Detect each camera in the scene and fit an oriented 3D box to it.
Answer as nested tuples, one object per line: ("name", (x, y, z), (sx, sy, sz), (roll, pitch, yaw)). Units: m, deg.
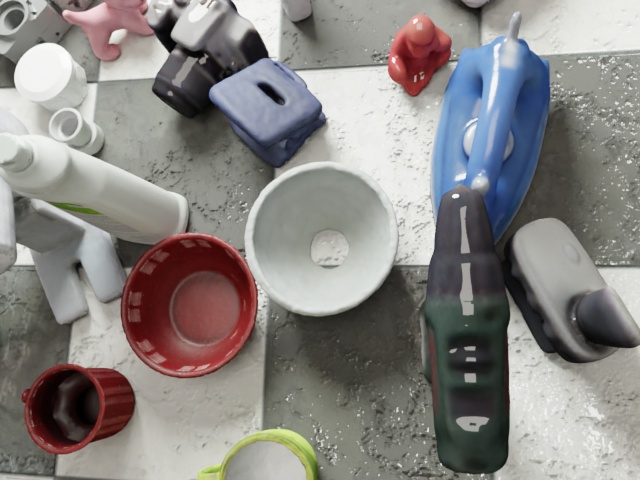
("camera", (-0.158, -0.231, 0.697), (0.143, 0.101, 0.137), (33, 86, 14))

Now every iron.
("iron", (0.173, -0.093, 0.590), (0.118, 0.141, 0.258), (11, 81, 12))

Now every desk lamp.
("desk lamp", (-0.329, -0.024, 0.627), (0.118, 0.214, 0.203), (-29, 75, 3))

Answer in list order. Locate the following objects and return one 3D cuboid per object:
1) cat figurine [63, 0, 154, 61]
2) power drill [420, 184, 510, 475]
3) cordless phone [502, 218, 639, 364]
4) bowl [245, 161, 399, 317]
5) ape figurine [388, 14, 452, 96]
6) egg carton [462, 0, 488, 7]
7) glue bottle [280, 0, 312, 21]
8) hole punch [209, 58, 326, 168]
("cat figurine", (-0.263, -0.305, 0.721), (0.128, 0.118, 0.067), (-34, 75, 2))
("power drill", (0.130, 0.085, 0.528), (0.075, 0.208, 0.230), (-4, 78, 10))
("cordless phone", (0.238, 0.040, 0.530), (0.094, 0.185, 0.147), (-30, 75, 3))
("bowl", (0.006, 0.002, 0.635), (0.167, 0.075, 0.167), (-2, 79, 10))
("ape figurine", (0.112, -0.220, 0.652), (0.077, 0.092, 0.076), (-12, 77, 8))
("egg carton", (0.199, -0.351, 0.675), (0.107, 0.069, 0.150), (40, 88, 15))
("glue bottle", (-0.048, -0.331, 0.660), (0.037, 0.173, 0.078), (-23, 76, 5))
("hole punch", (-0.060, -0.159, 0.670), (0.108, 0.091, 0.101), (43, 89, 15))
